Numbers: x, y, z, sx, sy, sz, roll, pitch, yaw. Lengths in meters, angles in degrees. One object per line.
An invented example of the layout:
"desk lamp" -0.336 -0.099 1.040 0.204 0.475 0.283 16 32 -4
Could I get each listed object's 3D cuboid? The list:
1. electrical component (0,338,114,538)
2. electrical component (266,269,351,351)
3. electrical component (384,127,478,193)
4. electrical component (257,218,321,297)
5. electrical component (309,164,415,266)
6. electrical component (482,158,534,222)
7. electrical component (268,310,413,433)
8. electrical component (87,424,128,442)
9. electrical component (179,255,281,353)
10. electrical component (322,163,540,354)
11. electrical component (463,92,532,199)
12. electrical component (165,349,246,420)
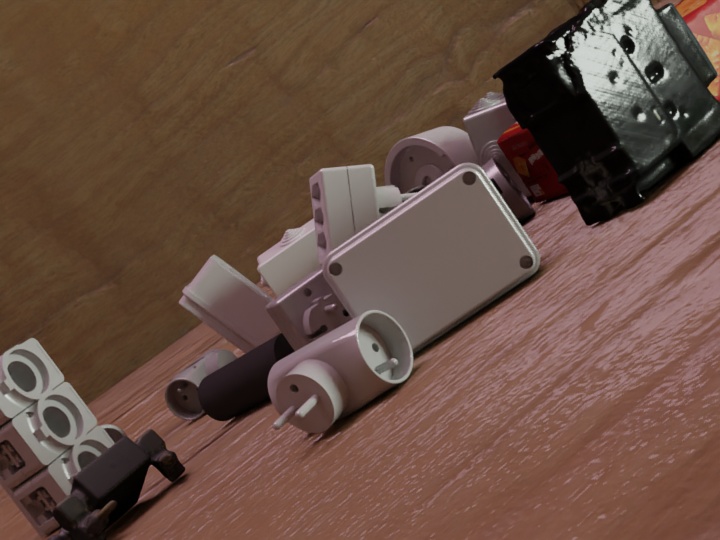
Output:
"electrical component" -0.284 0.145 0.956 0.062 0.150 0.089 -34 5 24
"electrical component" -0.022 0.037 0.752 0.047 0.065 0.077 -36 5 -18
"electrical component" 0.084 -0.088 1.053 0.060 0.108 0.108 -31 1 -38
"electrical component" -0.042 0.003 1.041 0.100 0.099 0.048 -35 17 0
"electrical component" 0.008 -0.040 0.765 0.077 0.065 0.047 -7 -1 -12
"electrical component" 0.104 -0.054 0.862 0.047 0.055 0.055 -37 4 14
"electrical component" -0.020 0.064 0.596 0.077 0.043 0.079 -31 6 38
"electrical component" -0.262 0.182 1.082 0.045 0.045 0.055 -38 5 -37
"electrical component" -0.128 0.041 1.128 0.057 0.113 0.078 -53 5 1
"electrical component" 0.042 -0.005 0.648 0.113 0.078 0.057 -34 2 6
"electrical component" 0.134 -0.109 0.952 0.048 0.099 0.099 -19 10 21
"electrical component" -0.139 0.102 1.040 0.079 0.043 0.077 -32 5 25
